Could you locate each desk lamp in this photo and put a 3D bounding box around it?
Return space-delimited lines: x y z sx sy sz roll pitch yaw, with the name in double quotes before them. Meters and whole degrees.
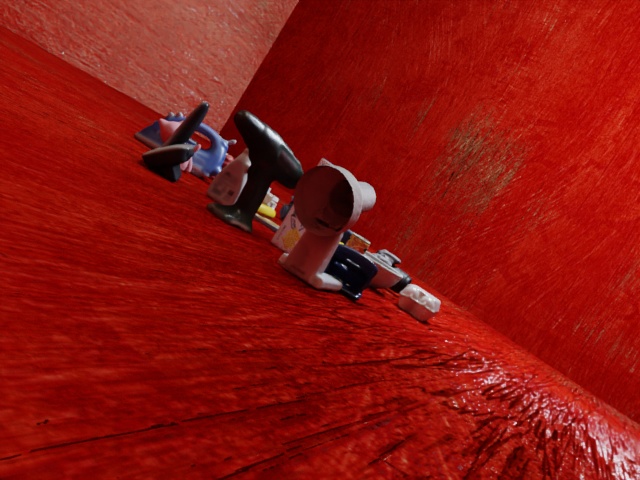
"desk lamp" 0.015 -0.024 1.044 0.117 0.213 0.204 34 5 21

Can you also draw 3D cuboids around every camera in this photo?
"camera" 0.210 0.097 1.736 0.136 0.101 0.143 34 5 17

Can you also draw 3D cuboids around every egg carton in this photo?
"egg carton" 0.268 0.171 1.550 0.107 0.069 0.151 34 5 17

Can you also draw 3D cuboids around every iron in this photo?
"iron" -0.368 -0.278 1.597 0.259 0.141 0.118 31 5 -16

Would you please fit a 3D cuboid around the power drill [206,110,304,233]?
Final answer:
"power drill" -0.136 -0.129 1.165 0.075 0.208 0.231 36 6 37

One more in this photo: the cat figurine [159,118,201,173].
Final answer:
"cat figurine" -0.373 -0.258 1.501 0.128 0.117 0.067 32 5 3

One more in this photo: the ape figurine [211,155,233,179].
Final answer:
"ape figurine" -0.300 -0.222 1.762 0.077 0.092 0.076 34 5 16

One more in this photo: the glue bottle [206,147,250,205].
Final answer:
"glue bottle" -0.191 -0.160 1.337 0.078 0.173 0.037 33 5 12

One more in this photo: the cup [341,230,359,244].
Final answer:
"cup" 0.091 0.027 1.726 0.091 0.095 0.118 35 6 35

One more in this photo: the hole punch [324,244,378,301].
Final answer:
"hole punch" 0.058 0.061 1.188 0.108 0.091 0.101 32 5 2

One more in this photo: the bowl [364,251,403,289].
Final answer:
"bowl" 0.137 0.085 1.556 0.167 0.074 0.167 32 5 -3

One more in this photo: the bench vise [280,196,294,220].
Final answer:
"bench vise" -0.002 -0.121 1.874 0.208 0.219 0.121 28 6 -40

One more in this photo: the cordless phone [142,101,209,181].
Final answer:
"cordless phone" -0.303 -0.228 1.245 0.094 0.185 0.147 31 5 -18

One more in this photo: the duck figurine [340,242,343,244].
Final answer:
"duck figurine" 0.014 0.005 1.501 0.104 0.086 0.078 34 5 18
